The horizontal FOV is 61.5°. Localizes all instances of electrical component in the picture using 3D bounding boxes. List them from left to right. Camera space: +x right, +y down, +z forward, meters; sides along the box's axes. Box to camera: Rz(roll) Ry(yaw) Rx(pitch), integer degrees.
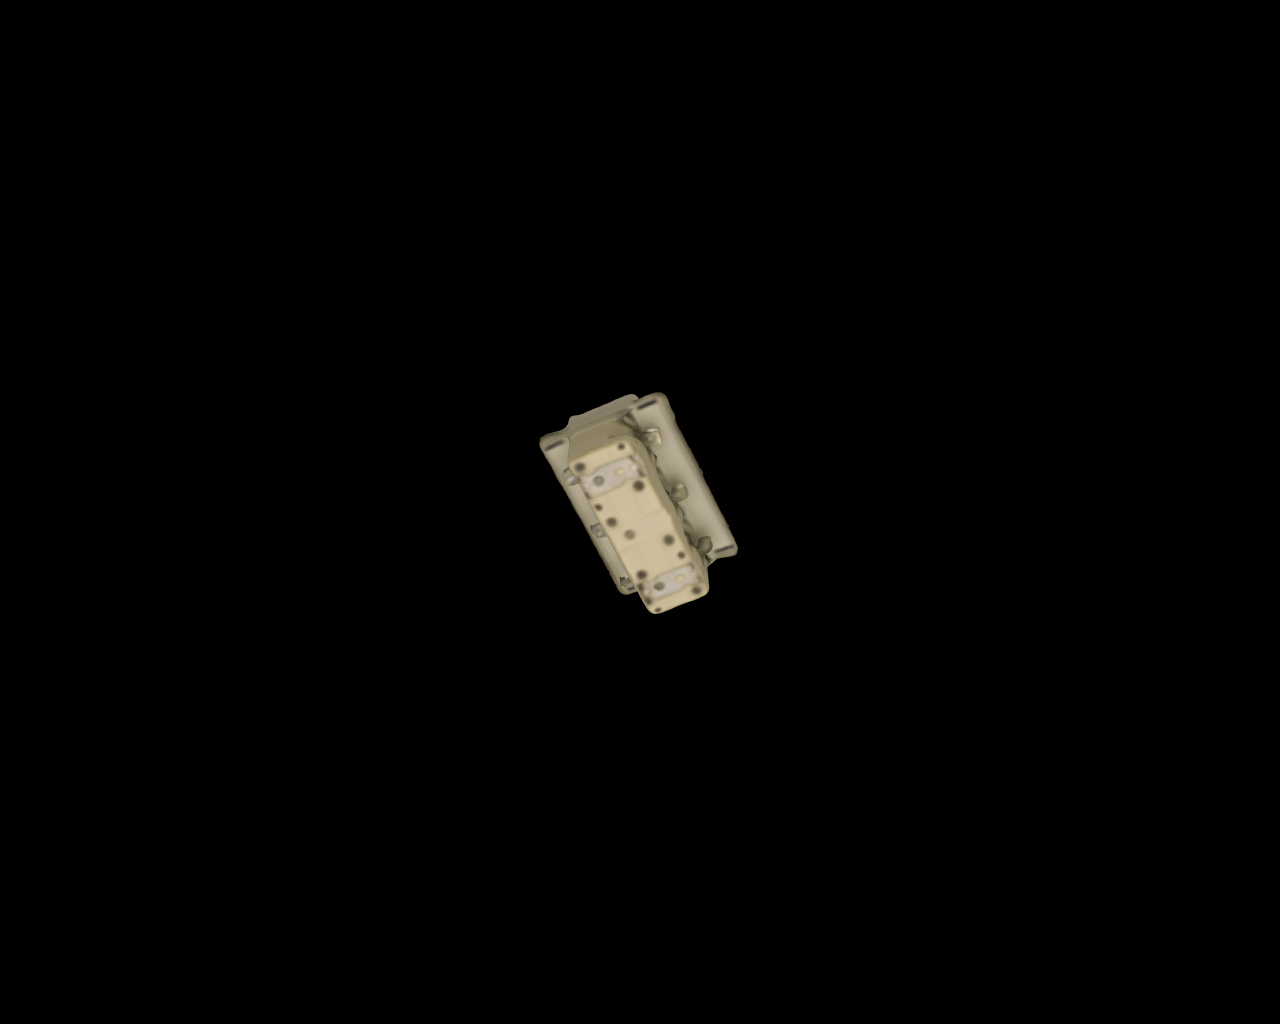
[{"bbox_3d":[0.001,-0.003,0.650,0.079,0.121,0.063,-21,28,12],"label":"electrical component"}]
